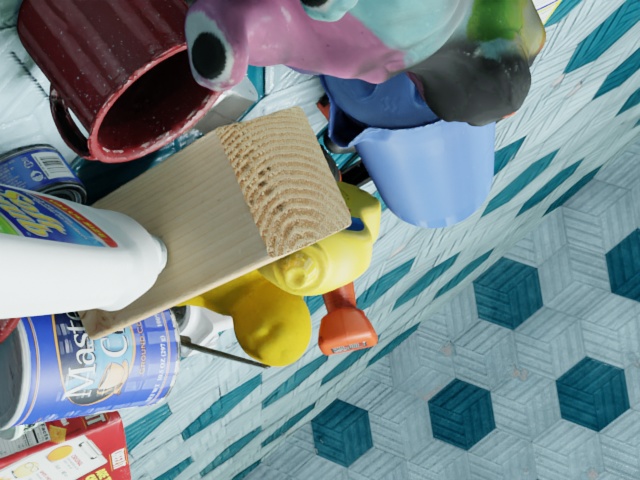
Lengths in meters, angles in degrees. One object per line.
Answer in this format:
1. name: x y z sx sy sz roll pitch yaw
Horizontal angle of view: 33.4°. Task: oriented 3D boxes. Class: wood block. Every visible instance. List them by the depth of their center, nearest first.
1. wood block: -0.091 -0.008 0.755 0.207 0.091 0.090 -25 180 42

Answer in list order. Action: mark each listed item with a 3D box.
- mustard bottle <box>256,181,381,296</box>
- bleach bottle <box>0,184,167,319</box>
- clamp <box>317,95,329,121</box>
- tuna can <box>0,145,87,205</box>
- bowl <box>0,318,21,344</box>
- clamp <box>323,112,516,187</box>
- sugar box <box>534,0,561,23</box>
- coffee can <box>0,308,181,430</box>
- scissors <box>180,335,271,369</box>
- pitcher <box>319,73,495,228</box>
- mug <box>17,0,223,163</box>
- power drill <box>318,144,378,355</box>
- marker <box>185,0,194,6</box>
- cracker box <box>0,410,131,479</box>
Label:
1. mustard bottle: -0.006 0.001 0.847 0.191 0.096 0.058 -66 162 -72
2. bleach bottle: -0.178 0.002 0.606 0.068 0.103 0.250 -60 155 13
3. clamp: 0.078 -0.156 0.958 0.171 0.039 0.120 -35 156 9
4. tuna can: -0.195 -0.021 0.693 0.086 0.034 0.086 -36 167 -10
5. bowl: -0.276 0.058 0.696 0.162 0.055 0.162 -36 167 -10
6. clamp: 0.098 -0.104 1.109 0.210 0.036 0.164 -19 167 -8
7. sugar box: 0.182 -0.219 1.022 0.093 0.048 0.176 -28 161 -33
8. coffee can: -0.196 0.089 0.838 0.140 0.103 0.103 -2 144 -44
9. scissors: -0.126 0.094 0.953 0.096 0.202 0.016 57 51 -69
10. pitcher: 0.091 -0.107 0.879 0.149 0.145 0.242 -9 158 9
11. mug: -0.111 -0.094 0.569 0.093 0.081 0.117 -23 159 -49
12. power drill: 0.009 0.010 1.014 0.057 0.187 0.184 -11 167 4
13. marker: -0.050 -0.156 0.662 0.120 0.020 0.020 -28 163 -38
14. cracker box: -0.292 0.215 1.002 0.213 0.072 0.164 -19 149 -18
